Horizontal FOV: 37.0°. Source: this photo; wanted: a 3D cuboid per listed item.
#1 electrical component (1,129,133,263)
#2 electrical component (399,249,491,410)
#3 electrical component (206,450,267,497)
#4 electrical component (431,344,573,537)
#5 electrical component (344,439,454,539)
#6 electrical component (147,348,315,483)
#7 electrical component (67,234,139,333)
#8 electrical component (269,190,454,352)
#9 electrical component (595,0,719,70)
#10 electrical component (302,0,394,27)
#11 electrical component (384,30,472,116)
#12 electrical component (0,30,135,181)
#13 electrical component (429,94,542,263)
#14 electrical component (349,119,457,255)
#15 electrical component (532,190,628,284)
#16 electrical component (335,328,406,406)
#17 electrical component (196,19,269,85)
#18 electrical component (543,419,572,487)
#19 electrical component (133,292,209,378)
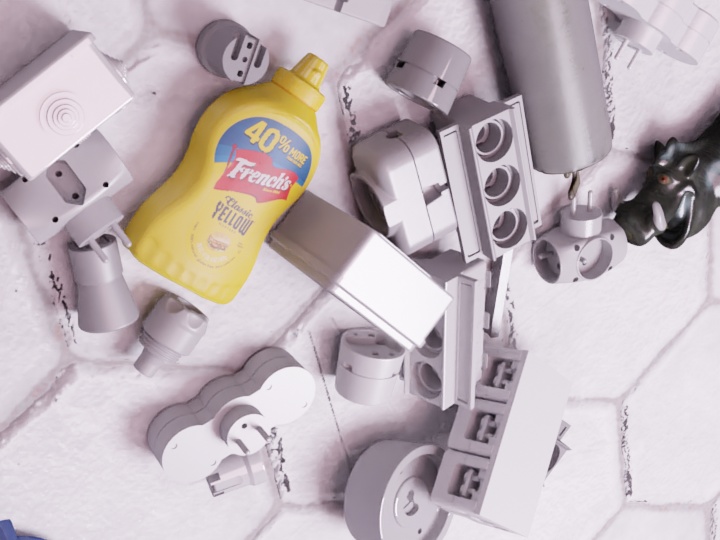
[{"bbox_3d":[-0.188,-0.042,0.731,0.077,0.043,0.079,-37,93,-11],"label":"electrical component"},{"bbox_3d":[0.074,0.049,0.925,0.063,0.079,0.121,-27,126,-42],"label":"electrical component"},{"bbox_3d":[-0.105,0.164,0.892,0.046,0.040,0.040,-19,121,-15],"label":"electrical component"},{"bbox_3d":[0.127,0.153,0.976,0.089,0.062,0.150,34,69,-45],"label":"electrical component"},{"bbox_3d":[0.032,0.205,0.972,0.108,0.060,0.108,-10,103,-46],"label":"electrical component"},{"bbox_3d":[-0.095,0.123,0.856,0.138,0.074,0.052,-31,124,-15],"label":"electrical component"},{"bbox_3d":[-0.186,0.007,0.769,0.044,0.044,0.065,-17,115,-23],"label":"electrical component"},{"bbox_3d":[0.000,0.000,0.835,0.109,0.109,0.056,39,87,-37],"label":"electrical component"},{"bbox_3d":[0.243,-0.208,0.917,0.138,0.052,0.073,25,98,-37],"label":"electrical component"},{"bbox_3d":[-0.019,-0.215,0.757,0.095,0.054,0.059,10,106,-34],"label":"electrical component"},{"bbox_3d":[0.054,-0.153,0.830,0.055,0.055,0.047,25,94,-36],"label":"electrical component"},{"bbox_3d":[-0.194,-0.104,0.677,0.100,0.100,0.048,-41,114,-8],"label":"electrical component"},{"bbox_3d":[0.101,-0.078,0.886,0.079,0.063,0.121,-26,123,-18],"label":"electrical component"},{"bbox_3d":[0.032,-0.064,0.858,0.059,0.054,0.095,-28,123,-17],"label":"electrical component"},{"bbox_3d":[0.201,-0.034,0.979,0.077,0.044,0.079,-16,119,-24],"label":"electrical component"},{"bbox_3d":[0.007,0.082,0.912,0.055,0.055,0.047,-2,116,-30],"label":"electrical component"},{"bbox_3d":[-0.088,-0.151,0.750,0.040,0.046,0.040,-12,117,-25],"label":"electrical component"},{"bbox_3d":[0.160,0.168,1.035,0.081,0.064,0.042,-53,136,1],"label":"electrical component"},{"bbox_3d":[-0.146,0.052,0.812,0.043,0.043,0.062,34,93,-37],"label":"electrical component"}]
